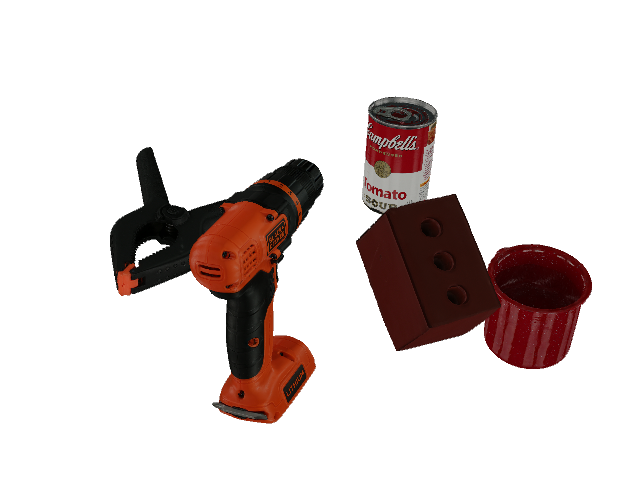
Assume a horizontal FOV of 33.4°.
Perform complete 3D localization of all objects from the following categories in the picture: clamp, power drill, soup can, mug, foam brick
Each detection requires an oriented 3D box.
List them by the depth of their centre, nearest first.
[{"bbox_3d":[0.065,0.021,0.653,0.052,0.078,0.051,-13,-16,-26],"label":"foam brick"},{"bbox_3d":[-0.043,0.041,0.887,0.057,0.188,0.184,9,30,24],"label":"power drill"},{"bbox_3d":[0.190,0.056,0.988,0.093,0.081,0.117,-13,42,-18],"label":"mug"},{"bbox_3d":[-0.154,-0.021,1.059,0.165,0.036,0.209,21,41,18],"label":"clamp"},{"bbox_3d":[0.077,-0.084,1.067,0.068,0.102,0.068,2,32,-2],"label":"soup can"}]
